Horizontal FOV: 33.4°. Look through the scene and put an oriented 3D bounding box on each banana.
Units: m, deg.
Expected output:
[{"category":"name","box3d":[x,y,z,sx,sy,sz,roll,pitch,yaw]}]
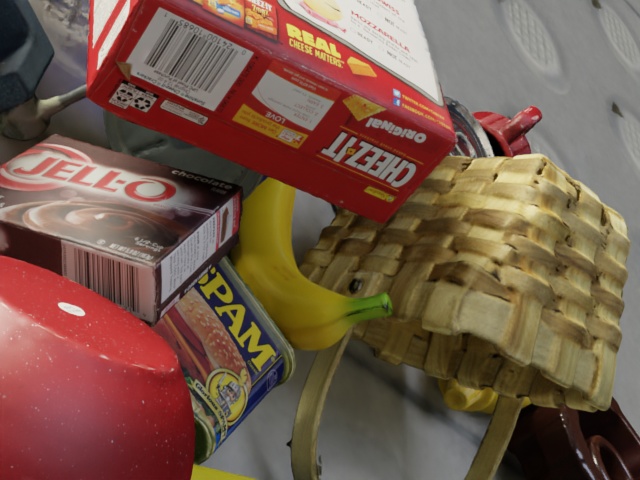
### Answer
[{"category":"banana","box3d":[-0.019,0.011,0.622,0.198,0.069,0.037,57,-9,55]}]

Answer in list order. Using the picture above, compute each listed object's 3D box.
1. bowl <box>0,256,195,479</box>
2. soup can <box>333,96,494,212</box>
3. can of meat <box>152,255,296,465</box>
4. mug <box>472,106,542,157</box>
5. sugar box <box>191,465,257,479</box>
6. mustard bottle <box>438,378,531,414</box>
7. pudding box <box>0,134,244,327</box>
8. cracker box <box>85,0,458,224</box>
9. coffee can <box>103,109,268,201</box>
[{"category":"bowl","box3d":[-0.108,0.051,0.418,0.162,0.055,0.162,29,4,-3]},{"category":"soup can","box3d":[0.064,-0.047,0.759,0.068,0.102,0.068,32,41,-34]},{"category":"can of meat","box3d":[-0.072,0.056,0.541,0.102,0.058,0.083,55,35,-5]},{"category":"mug","box3d":[0.130,-0.067,0.854,0.093,0.117,0.081,49,28,7]},{"category":"sugar box","box3d":[-0.096,0.136,0.455,0.176,0.048,0.093,26,46,-42]},{"category":"mustard bottle","box3d":[0.132,0.074,0.790,0.096,0.058,0.191,60,33,-5]},{"category":"pudding box","box3d":[-0.106,-0.008,0.509,0.113,0.039,0.090,18,32,15]},{"category":"cracker box","box3d":[-0.031,-0.125,0.543,0.164,0.072,0.214,21,37,-28]},{"category":"coffee can","box3d":[-0.049,-0.089,0.642,0.103,0.103,0.140,54,33,-7]}]
